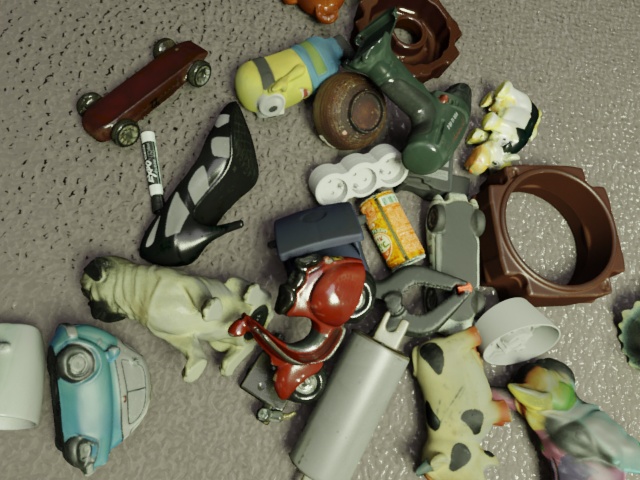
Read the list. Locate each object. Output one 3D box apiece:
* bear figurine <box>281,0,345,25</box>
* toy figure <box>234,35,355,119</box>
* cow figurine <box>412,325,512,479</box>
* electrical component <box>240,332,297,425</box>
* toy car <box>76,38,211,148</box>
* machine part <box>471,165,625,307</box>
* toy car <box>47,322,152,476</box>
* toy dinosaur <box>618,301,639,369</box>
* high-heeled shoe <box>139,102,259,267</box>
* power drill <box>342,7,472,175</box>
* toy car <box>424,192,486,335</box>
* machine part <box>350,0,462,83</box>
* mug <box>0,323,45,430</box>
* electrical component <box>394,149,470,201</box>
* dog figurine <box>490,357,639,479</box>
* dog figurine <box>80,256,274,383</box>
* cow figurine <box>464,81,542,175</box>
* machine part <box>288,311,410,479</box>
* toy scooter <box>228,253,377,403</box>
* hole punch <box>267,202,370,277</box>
[{"bbox_3d":[0.033,-0.439,0.844,0.120,0.131,0.196,38,62,21],"label":"bear figurine"},{"bbox_3d":[-0.039,-0.242,0.785,0.180,0.082,0.089,-34,63,-13],"label":"toy figure"},{"bbox_3d":[0.166,0.218,0.670,0.127,0.085,0.195,-15,66,4],"label":"cow figurine"},{"bbox_3d":[-0.052,0.174,0.662,0.078,0.045,0.102,39,68,0],"label":"electrical component"},{"bbox_3d":[-0.237,-0.204,0.742,0.089,0.053,0.202,33,65,21],"label":"toy car"},{"bbox_3d":[0.328,-0.006,0.786,0.201,0.087,0.201,-1,73,-11],"label":"machine part"},{"bbox_3d":[-0.240,0.166,0.595,0.103,0.109,0.161,-7,82,-33],"label":"toy car"},{"bbox_3d":[0.572,0.070,0.805,0.192,0.131,0.405,31,62,-2],"label":"toy dinosaur"},{"bbox_3d":[-0.165,-0.078,0.724,0.145,0.086,0.249,-14,54,14],"label":"high-heeled shoe"},{"bbox_3d":[0.132,-0.212,0.750,0.207,0.086,0.232,48,46,-27],"label":"power drill"},{"bbox_3d":[0.187,0.031,0.751,0.073,0.056,0.201,5,78,-10],"label":"toy car"},{"bbox_3d":[0.136,-0.325,0.864,0.179,0.056,0.179,4,73,-12],"label":"machine part"},{"bbox_3d":[-0.343,0.141,0.580,0.081,0.109,0.107,0,59,-8],"label":"mug"},{"bbox_3d":[0.174,-0.095,0.801,0.119,0.047,0.075,15,70,-6],"label":"electrical component"},{"bbox_3d":[0.309,0.262,0.685,0.219,0.108,0.191,31,71,3],"label":"dog figurine"},{"bbox_3d":[-0.170,0.070,0.655,0.191,0.172,0.121,25,93,27],"label":"dog figurine"},{"bbox_3d":[0.286,-0.158,0.839,0.098,0.068,0.167,29,69,-9],"label":"cow figurine"},{"bbox_3d":[0.035,0.196,0.633,0.079,0.079,0.243,28,88,-3],"label":"machine part"},{"bbox_3d":[-0.024,0.087,0.606,0.135,0.075,0.184,30,86,-25],"label":"toy scooter"},{"bbox_3d":[-0.001,-0.002,0.686,0.142,0.092,0.116,-17,51,1],"label":"hole punch"}]
